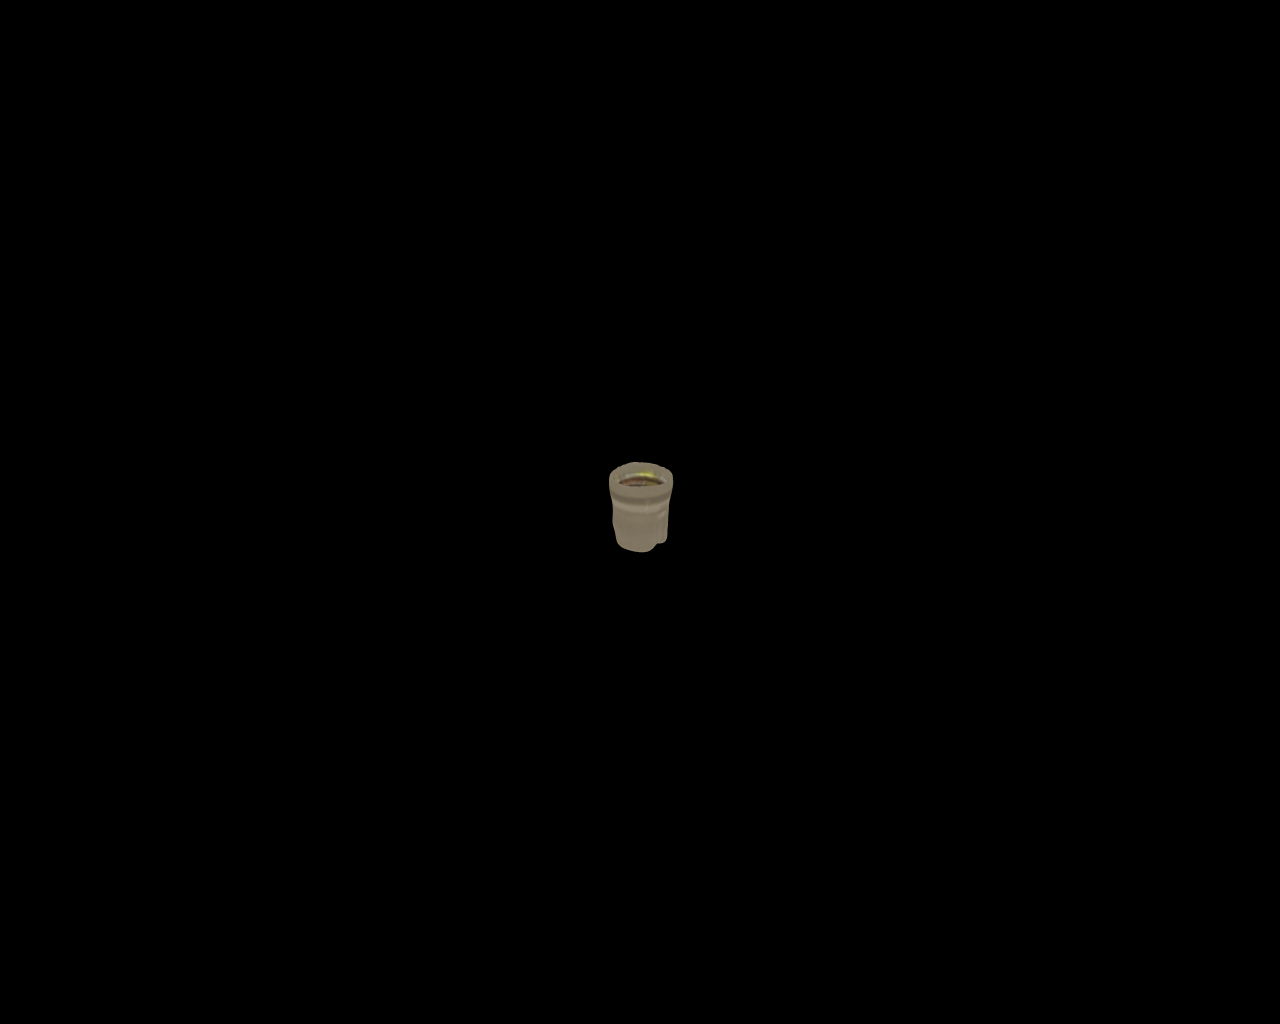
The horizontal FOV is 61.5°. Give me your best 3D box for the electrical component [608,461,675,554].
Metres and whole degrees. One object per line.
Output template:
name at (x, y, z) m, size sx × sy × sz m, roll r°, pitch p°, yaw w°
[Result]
electrical component at (0.001, -0.003, 0.650) m, size 0.040 × 0.046 × 0.040 m, roll 0°, pitch 24°, yaw 0°
